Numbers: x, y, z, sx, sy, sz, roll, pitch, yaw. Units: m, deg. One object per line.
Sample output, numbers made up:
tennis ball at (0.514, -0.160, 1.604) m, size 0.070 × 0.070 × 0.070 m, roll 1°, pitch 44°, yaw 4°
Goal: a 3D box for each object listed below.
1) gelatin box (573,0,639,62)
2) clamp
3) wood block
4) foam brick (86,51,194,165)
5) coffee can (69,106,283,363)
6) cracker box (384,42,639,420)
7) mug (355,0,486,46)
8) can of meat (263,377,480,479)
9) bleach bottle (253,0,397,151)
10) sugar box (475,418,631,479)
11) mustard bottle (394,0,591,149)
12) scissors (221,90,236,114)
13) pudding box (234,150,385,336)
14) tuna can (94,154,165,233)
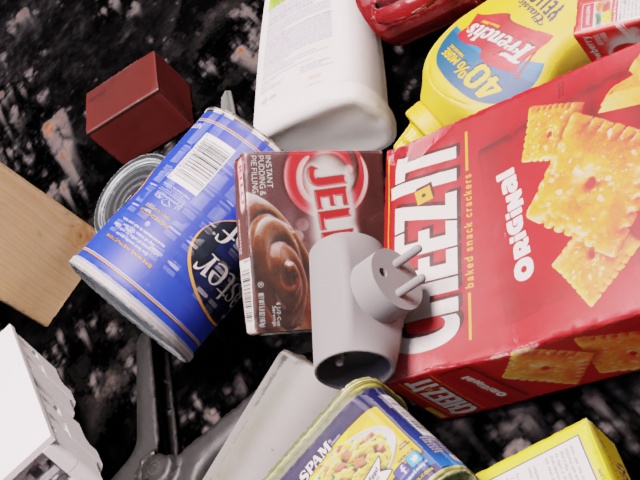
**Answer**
gelatin box at (0.196, -0.110, 0.608) m, size 0.073 × 0.089 × 0.030 m, roll -6°, pitch 62°, yaw 35°
clamp at (-0.103, 0.149, 0.702) m, size 0.165 × 0.036 × 0.210 m, roll 12°, pitch 67°, yaw 43°
wood block at (-0.280, -0.027, 0.832) m, size 0.090 × 0.205 × 0.091 m, roll 27°, pitch 80°, yaw 44°
foam brick at (-0.152, -0.111, 0.899) m, size 0.078 × 0.051 × 0.053 m, roll -28°, pitch 47°, yaw 20°
coffee can at (-0.082, -0.004, 0.714) m, size 0.103 × 0.102 × 0.140 m, roll 27°, pitch 72°, yaw 44°
cracker box at (0.135, -0.008, 0.583) m, size 0.214 × 0.072 × 0.164 m, roll -21°, pitch 51°, yaw 35°
mug at (0.070, -0.182, 0.746) m, size 0.082 × 0.093 × 0.117 m, roll -19°, pitch 28°, yaw 33°
can of meat at (0.025, 0.134, 0.541) m, size 0.102 × 0.057 × 0.084 m, roll -48°, pitch 39°, yaw -2°
bleach bottle at (0.003, -0.170, 0.815) m, size 0.103 × 0.068 × 0.251 m, roll -19°, pitch 50°, yaw 26°
sugar box at (0.081, 0.174, 0.541) m, size 0.176 × 0.048 × 0.093 m, roll -33°, pitch 45°, yaw 20°
mustard bottle at (0.125, -0.117, 0.689) m, size 0.192 × 0.058 × 0.096 m, roll -42°, pitch 53°, yaw 8°
scissors at (-0.083, -0.030, 0.816) m, size 0.096 × 0.016 × 0.202 m, roll -32°, pitch 48°, yaw 9°
pudding box at (-0.004, 0.001, 0.661) m, size 0.039 × 0.090 × 0.113 m, roll 168°, pitch 99°, yaw -73°
tuna can at (-0.137, -0.025, 0.844) m, size 0.086 × 0.033 × 0.086 m, roll -19°, pitch 52°, yaw 27°
